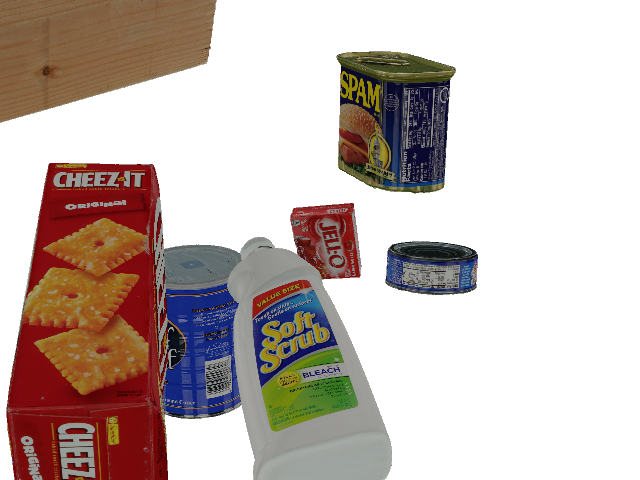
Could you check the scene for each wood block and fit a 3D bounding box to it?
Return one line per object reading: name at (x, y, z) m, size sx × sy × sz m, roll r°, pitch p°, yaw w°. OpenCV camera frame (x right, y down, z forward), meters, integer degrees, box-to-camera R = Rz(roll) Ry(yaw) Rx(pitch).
wood block at (-0.192, -0.174, 0.843) m, size 0.205 × 0.091 × 0.090 m, roll -24°, pitch 54°, yaw -35°

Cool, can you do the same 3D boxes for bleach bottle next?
bleach bottle at (-0.028, 0.086, 0.829) m, size 0.102 × 0.068 × 0.251 m, roll -14°, pitch 41°, yaw -10°

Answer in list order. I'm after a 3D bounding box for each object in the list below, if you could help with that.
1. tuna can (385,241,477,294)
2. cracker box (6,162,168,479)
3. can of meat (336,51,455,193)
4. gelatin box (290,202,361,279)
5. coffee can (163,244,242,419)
tuna can at (0.104, 0.025, 0.999) m, size 0.086 × 0.034 × 0.086 m, roll 2°, pitch 11°, yaw -1°
cracker box at (-0.119, 0.079, 0.585) m, size 0.072 × 0.164 × 0.214 m, roll -1°, pitch 34°, yaw -7°
can of meat at (0.050, -0.085, 0.754) m, size 0.057 × 0.084 × 0.102 m, roll -6°, pitch 19°, yaw -21°
gelatin box at (0.007, 0.002, 1.256) m, size 0.073 × 0.089 × 0.030 m, roll -3°, pitch 29°, yaw 9°
coffee can at (-0.121, 0.087, 1.037) m, size 0.103 × 0.140 × 0.103 m, roll -1°, pitch 20°, yaw 0°
